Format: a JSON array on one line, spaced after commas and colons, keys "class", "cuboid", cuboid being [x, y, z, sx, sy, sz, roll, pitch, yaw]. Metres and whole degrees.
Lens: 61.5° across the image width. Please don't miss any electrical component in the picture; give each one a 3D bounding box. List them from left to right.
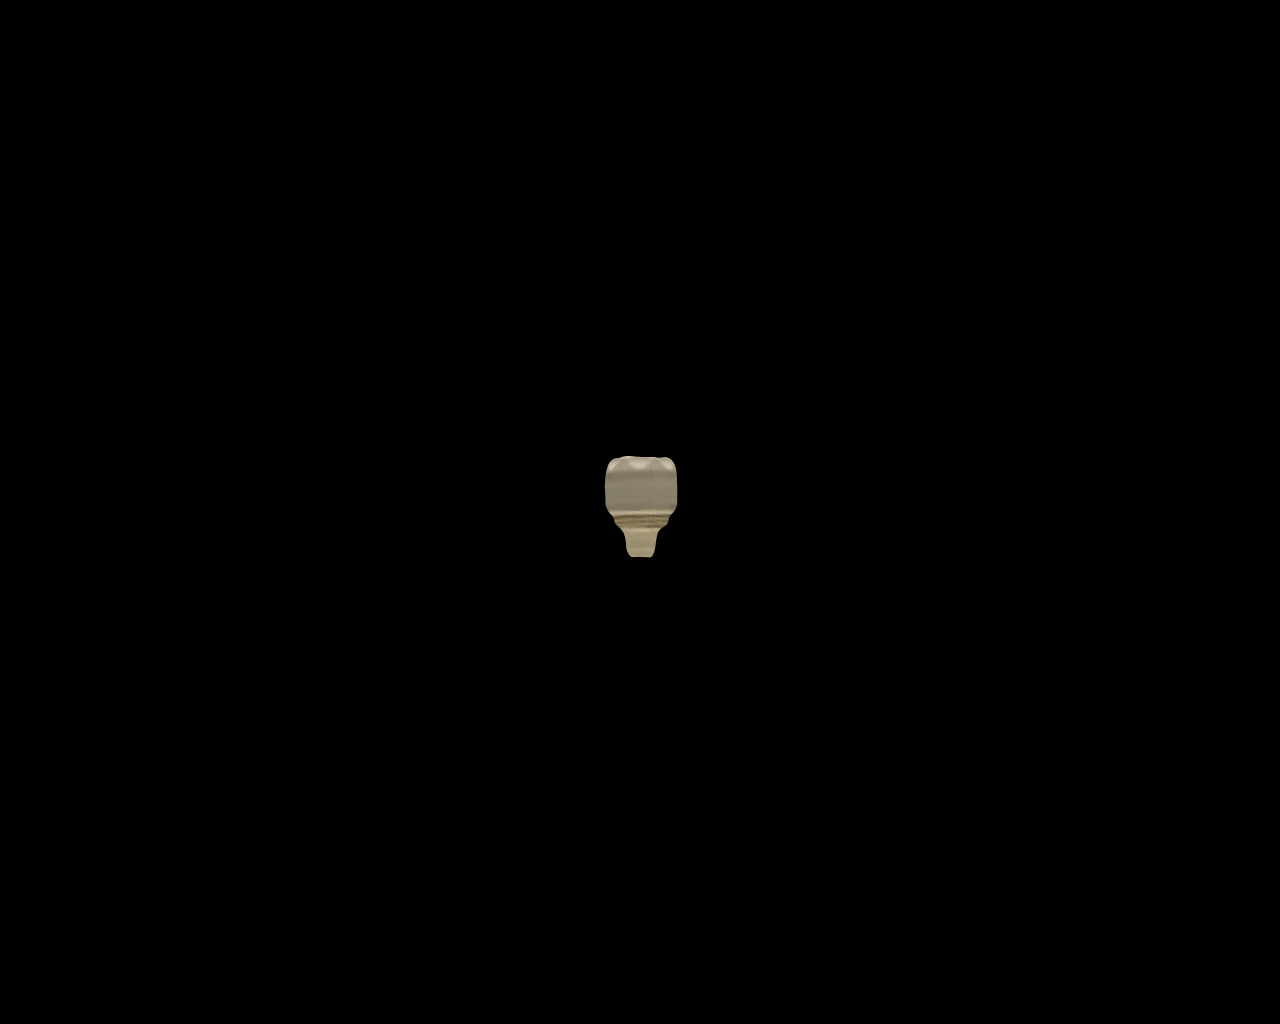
[{"class": "electrical component", "cuboid": [0.001, -0.003, 0.650, 0.043, 0.062, 0.043, 0, -2, 0]}]
